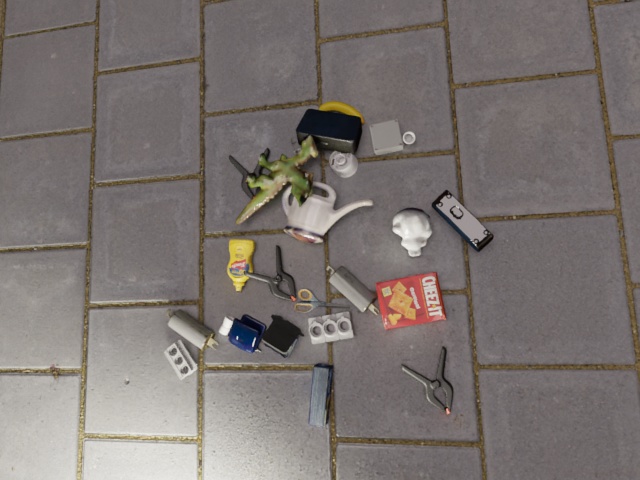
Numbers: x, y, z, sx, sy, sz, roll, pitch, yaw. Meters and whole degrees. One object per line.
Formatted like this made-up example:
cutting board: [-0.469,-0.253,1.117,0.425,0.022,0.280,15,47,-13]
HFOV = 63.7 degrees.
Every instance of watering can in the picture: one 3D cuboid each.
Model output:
watering can: [0.006,-0.094,1.865,0.349,0.103,0.225,15,85,23]

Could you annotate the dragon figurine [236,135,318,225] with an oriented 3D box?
dragon figurine: [-0.135,-0.199,1.875,0.245,0.121,0.411,24,86,36]

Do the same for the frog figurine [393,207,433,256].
frog figurine: [0.318,-0.028,1.789,0.137,0.121,0.162,11,72,-5]
